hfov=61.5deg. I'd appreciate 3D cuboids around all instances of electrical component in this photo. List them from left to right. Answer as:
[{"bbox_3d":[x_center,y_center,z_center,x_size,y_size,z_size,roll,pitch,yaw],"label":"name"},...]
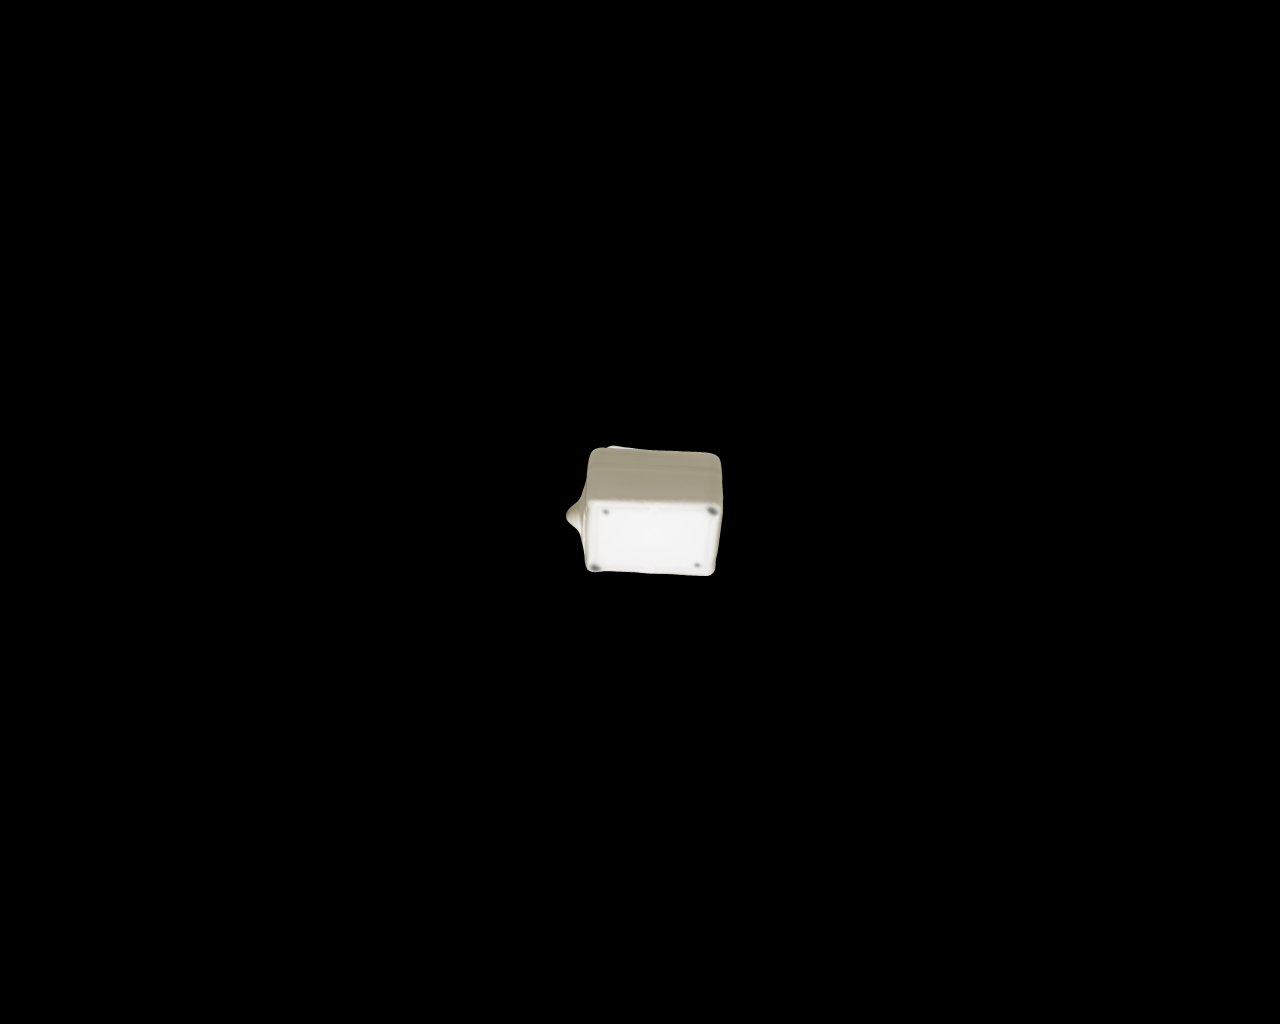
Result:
[{"bbox_3d":[0.001,-0.003,0.650,0.096,0.061,0.061,2,40,-2],"label":"electrical component"}]
